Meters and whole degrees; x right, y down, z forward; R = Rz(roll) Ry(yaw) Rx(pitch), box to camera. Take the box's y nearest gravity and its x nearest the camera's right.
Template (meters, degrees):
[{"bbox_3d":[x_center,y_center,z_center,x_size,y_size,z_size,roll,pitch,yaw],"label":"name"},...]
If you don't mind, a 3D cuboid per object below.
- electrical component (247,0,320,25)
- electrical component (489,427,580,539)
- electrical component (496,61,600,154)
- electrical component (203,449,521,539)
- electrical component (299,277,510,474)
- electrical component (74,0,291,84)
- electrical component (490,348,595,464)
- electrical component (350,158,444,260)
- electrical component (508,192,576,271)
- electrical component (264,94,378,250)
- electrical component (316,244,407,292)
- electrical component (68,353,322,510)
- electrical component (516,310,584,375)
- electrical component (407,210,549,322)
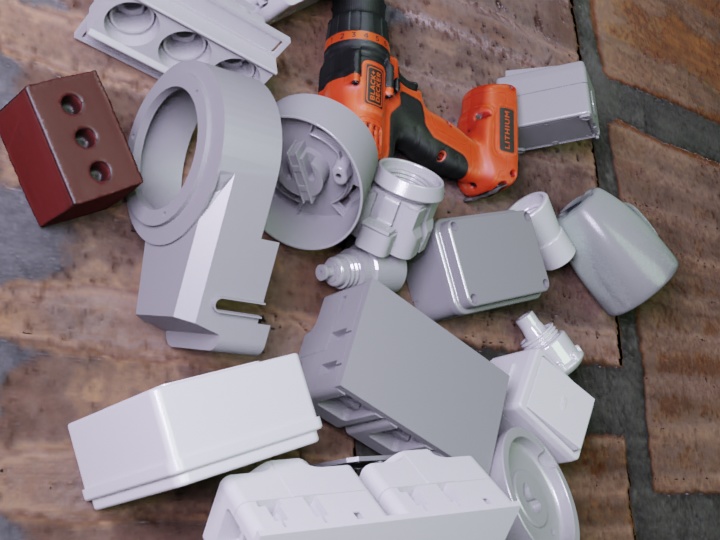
[{"bbox_3d":[-0.078,-0.270,0.817,0.089,0.062,0.150,-39,102,-43],"label":"electrical component"},{"bbox_3d":[0.115,0.182,0.830,0.108,0.060,0.108,40,34,-34],"label":"electrical component"},{"bbox_3d":[0.164,-0.149,0.978,0.062,0.096,0.061,34,49,-66],"label":"electrical component"},{"bbox_3d":[-0.007,0.173,0.659,0.186,0.060,0.105,3,118,-35],"label":"electrical component"},{"bbox_3d":[0.031,0.086,0.792,0.150,0.062,0.089,36,54,-28],"label":"electrical component"},{"bbox_3d":[-0.121,-0.168,0.736,0.121,0.079,0.063,23,42,-35],"label":"electrical component"},{"bbox_3d":[0.142,0.110,0.886,0.096,0.061,0.061,43,51,-23],"label":"electrical component"},{"bbox_3d":[0.030,-0.048,0.810,0.058,0.057,0.078,27,24,15],"label":"electrical component"},{"bbox_3d":[0.166,-0.032,0.971,0.065,0.044,0.044,53,48,-21],"label":"electrical component"},{"bbox_3d":[-0.037,-0.072,0.763,0.099,0.099,0.064,47,44,-20],"label":"electrical component"},{"bbox_3d":[0.000,0.000,0.809,0.078,0.040,0.040,-4,78,-43],"label":"electrical component"},{"bbox_3d":[-0.099,0.095,0.640,0.109,0.109,0.056,-11,80,-44],"label":"electrical component"},{"bbox_3d":[0.159,0.065,0.930,0.048,0.048,0.062,-36,91,-43],"label":"electrical component"},{"bbox_3d":[0.096,-0.004,0.885,0.113,0.057,0.078,-9,82,-44],"label":"electrical component"}]
